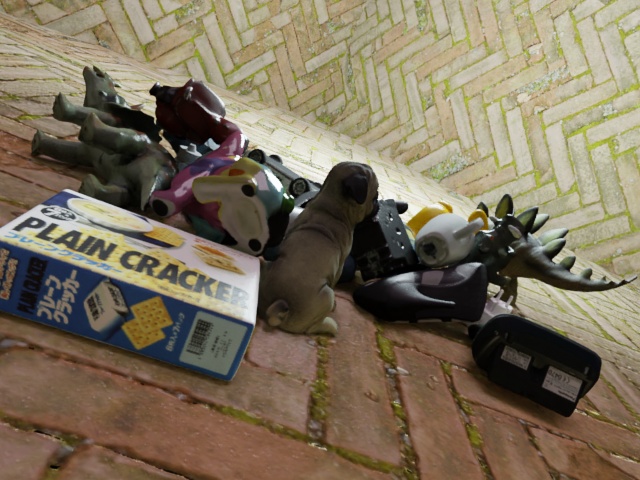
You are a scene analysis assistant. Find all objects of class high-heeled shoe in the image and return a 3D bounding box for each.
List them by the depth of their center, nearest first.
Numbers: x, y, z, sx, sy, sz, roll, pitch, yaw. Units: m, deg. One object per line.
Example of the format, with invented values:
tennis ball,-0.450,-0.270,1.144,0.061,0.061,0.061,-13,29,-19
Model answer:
high-heeled shoe,0.160,0.077,0.802,0.145,0.086,0.248,2,3,31

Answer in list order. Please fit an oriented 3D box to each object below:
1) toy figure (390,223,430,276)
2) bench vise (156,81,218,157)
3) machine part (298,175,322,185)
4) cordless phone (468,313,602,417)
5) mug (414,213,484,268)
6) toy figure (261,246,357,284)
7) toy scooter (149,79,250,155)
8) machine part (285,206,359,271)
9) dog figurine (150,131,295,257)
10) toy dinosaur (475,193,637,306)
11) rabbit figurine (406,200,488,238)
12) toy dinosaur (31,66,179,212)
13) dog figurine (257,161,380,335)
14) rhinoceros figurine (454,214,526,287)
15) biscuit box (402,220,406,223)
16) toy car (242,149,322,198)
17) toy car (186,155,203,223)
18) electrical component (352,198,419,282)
toy figure,0.141,0.025,0.935,0.082,0.089,0.180,28,12,-14
bench vise,-0.245,-0.206,1.045,0.223,0.129,0.241,19,32,-45
machine part,0.016,-0.083,1.130,0.179,0.056,0.179,21,5,-2
cordless phone,0.273,0.159,0.731,0.147,0.088,0.184,25,-3,5
mug,0.198,0.003,0.827,0.107,0.110,0.080,-25,91,-59
toy figure,-0.023,0.024,0.754,0.154,0.064,0.058,15,59,-24
toy scooter,-0.197,-0.196,0.812,0.184,0.075,0.135,26,-11,29
machine part,-0.002,-0.003,0.842,0.243,0.079,0.079,16,17,-30
dog figurine,-0.104,-0.067,0.673,0.192,0.108,0.219,-10,28,21
toy dinosaur,0.379,0.022,1.068,0.105,0.198,0.472,23,12,-37
rabbit figurine,0.258,0.014,1.047,0.173,0.162,0.121,51,-10,29
toy dinosaur,-0.274,-0.116,0.772,0.192,0.131,0.405,4,31,-49
dog figurine,-0.001,0.000,0.626,0.121,0.190,0.172,22,17,-5
rhinoceros figurine,0.268,0.036,0.914,0.112,0.190,0.073,46,4,-28
biscuit box,0.115,-0.035,1.072,0.063,0.059,0.202,39,10,24
toy car,-0.068,-0.117,1.035,0.202,0.056,0.073,35,14,24
toy car,-0.157,-0.081,0.831,0.109,0.103,0.162,10,22,-43
electrical component,0.094,-0.004,0.809,0.134,0.058,0.115,-9,77,-61
